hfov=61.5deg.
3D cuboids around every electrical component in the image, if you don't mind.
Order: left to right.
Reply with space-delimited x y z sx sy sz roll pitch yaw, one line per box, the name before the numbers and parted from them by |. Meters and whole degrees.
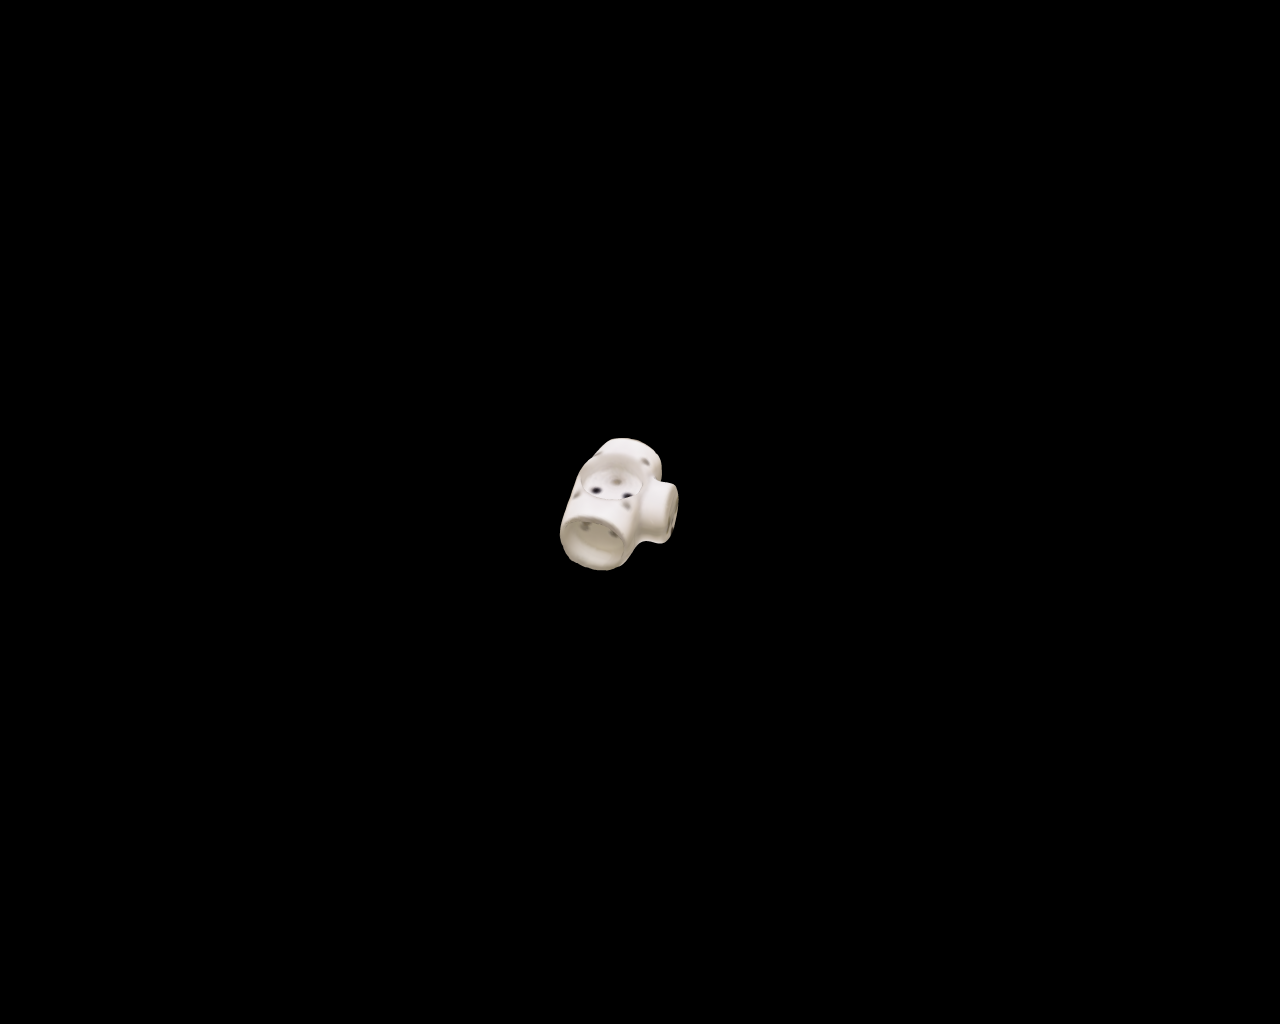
electrical component | 0.001 -0.003 0.650 0.079 0.044 0.077 11 43 12
